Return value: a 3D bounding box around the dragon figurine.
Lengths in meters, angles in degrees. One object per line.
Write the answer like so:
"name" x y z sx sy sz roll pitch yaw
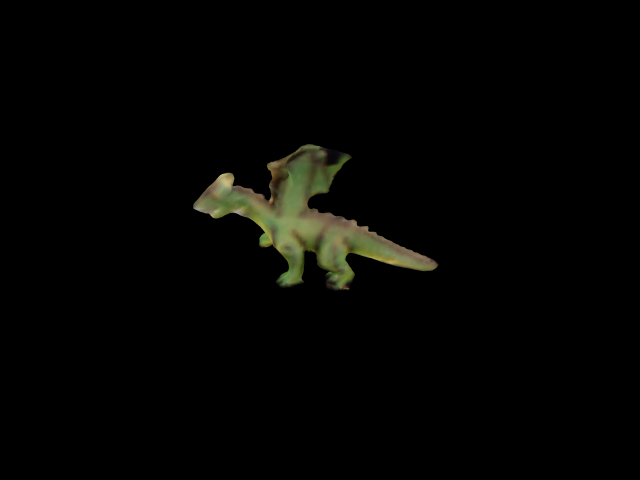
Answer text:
"dragon figurine" 0.003 -0.043 0.850 0.410 0.237 0.125 0 41 0
